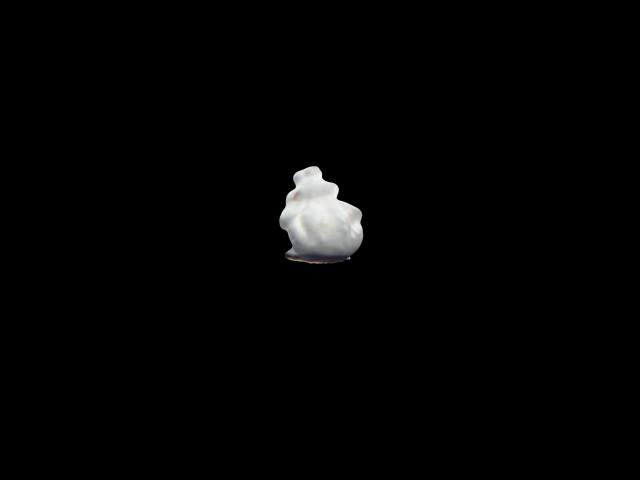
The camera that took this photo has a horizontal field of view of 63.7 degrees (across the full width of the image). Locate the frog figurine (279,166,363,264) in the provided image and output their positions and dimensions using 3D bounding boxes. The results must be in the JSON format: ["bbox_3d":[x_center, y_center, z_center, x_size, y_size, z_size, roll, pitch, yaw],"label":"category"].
[{"bbox_3d":[0.003,-0.043,0.850,0.137,0.159,0.123,0,3,4],"label":"frog figurine"}]
